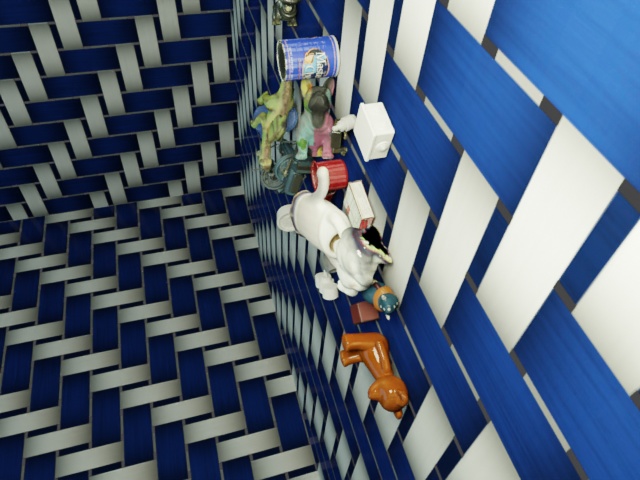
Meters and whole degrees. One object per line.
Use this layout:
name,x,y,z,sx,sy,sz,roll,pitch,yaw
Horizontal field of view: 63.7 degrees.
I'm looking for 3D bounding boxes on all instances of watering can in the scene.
watering can,0.004,-0.067,1.323,0.105,0.340,0.227,-31,37,-19

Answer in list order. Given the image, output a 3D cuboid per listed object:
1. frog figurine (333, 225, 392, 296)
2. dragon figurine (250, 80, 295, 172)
frog figurine,0.075,0.053,1.186,0.123,0.139,0.157,1,-44,-53
dragon figurine,-0.127,-0.407,1.657,0.122,0.402,0.248,9,34,-23
